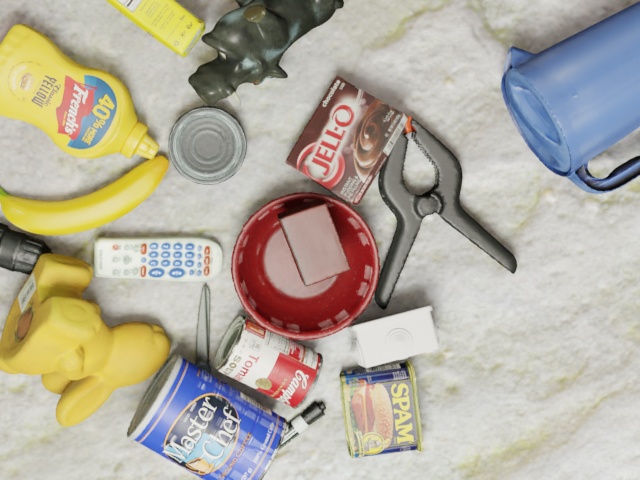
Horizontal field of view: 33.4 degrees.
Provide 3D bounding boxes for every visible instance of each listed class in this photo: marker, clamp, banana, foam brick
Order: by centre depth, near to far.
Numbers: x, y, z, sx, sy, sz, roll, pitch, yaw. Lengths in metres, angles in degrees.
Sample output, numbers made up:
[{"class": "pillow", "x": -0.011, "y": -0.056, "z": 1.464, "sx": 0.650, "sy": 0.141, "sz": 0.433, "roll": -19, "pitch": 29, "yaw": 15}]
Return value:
[{"class": "foam brick", "x": -0.007, "y": 0.001, "z": 1.117, "sx": 0.051, "sy": 0.053, "sz": 0.078, "roll": -21, "pitch": 100, "yaw": -3}, {"class": "banana", "x": -0.257, "y": -0.043, "z": 1.151, "sx": 0.197, "sy": 0.037, "sz": 0.069, "roll": -9, "pitch": 99, "yaw": -4}, {"class": "clamp", "x": 0.130, "y": -0.036, "z": 1.189, "sx": 0.164, "sy": 0.036, "sz": 0.210, "roll": -8, "pitch": 96, "yaw": -4}, {"class": "marker", "x": -0.043, "y": 0.225, "z": 1.216, "sx": 0.121, "sy": 0.020, "sz": 0.020, "roll": -39, "pitch": 99, "yaw": 1}]

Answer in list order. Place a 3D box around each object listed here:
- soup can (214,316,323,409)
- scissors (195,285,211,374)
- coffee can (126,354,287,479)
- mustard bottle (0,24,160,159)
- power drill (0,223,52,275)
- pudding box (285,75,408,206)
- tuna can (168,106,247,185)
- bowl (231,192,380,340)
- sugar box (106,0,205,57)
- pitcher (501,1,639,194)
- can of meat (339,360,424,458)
[{"class": "soup can", "x": -0.057, "y": 0.134, "z": 1.174, "sx": 0.102, "sy": 0.068, "sz": 0.068, "roll": 28, "pitch": 94, "yaw": -14}, {"class": "scissors", "x": -0.116, "y": 0.159, "z": 1.202, "sx": 0.096, "sy": 0.016, "sz": 0.202, "roll": 18, "pitch": 95, "yaw": -9}, {"class": "coffee can", "x": -0.121, "y": 0.201, "z": 1.146, "sx": 0.140, "sy": 0.103, "sz": 0.103, "roll": 32, "pitch": 93, "yaw": -10}, {"class": "mustard bottle", "x": -0.257, "y": -0.141, "z": 1.128, "sx": 0.191, "sy": 0.058, "sz": 0.096, "roll": 30, "pitch": 96, "yaw": -9}, {"class": "power drill", "x": -0.397, "y": 0.060, "z": 1.143, "sx": 0.184, "sy": 0.057, "sz": 0.188, "roll": 18, "pitch": 93, "yaw": -5}, {"class": "pudding box", "x": 0.029, "y": -0.107, "z": 1.155, "sx": 0.090, "sy": 0.039, "sz": 0.113, "roll": 32, "pitch": 91, "yaw": 15}, {"class": "tuna can", "x": -0.122, "y": -0.103, "z": 1.158, "sx": 0.086, "sy": 0.034, "sz": 0.086, "roll": -1, "pitch": 97, "yaw": -5}, {"class": "bowl", "x": -0.018, "y": 0.026, "z": 1.174, "sx": 0.162, "sy": 0.055, "sz": 0.162, "roll": -1, "pitch": 97, "yaw": -5}, {"class": "sugar box", "x": -0.201, "y": -0.258, "z": 1.101, "sx": 0.176, "sy": 0.093, "sz": 0.048, "roll": 34, "pitch": 93, "yaw": -8}, {"class": "pitcher", "x": 0.332, "y": -0.172, "z": 1.148, "sx": 0.242, "sy": 0.145, "sz": 0.149, "roll": -30, "pitch": 134, "yaw": -4}, {"class": "can of meat", "x": 0.068, "y": 0.192, "z": 1.204, "sx": 0.084, "sy": 0.057, "sz": 0.102, "roll": -7, "pitch": 98, "yaw": -2}]
